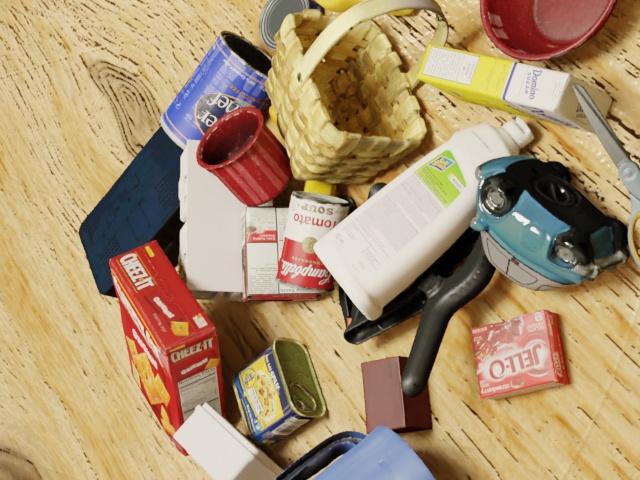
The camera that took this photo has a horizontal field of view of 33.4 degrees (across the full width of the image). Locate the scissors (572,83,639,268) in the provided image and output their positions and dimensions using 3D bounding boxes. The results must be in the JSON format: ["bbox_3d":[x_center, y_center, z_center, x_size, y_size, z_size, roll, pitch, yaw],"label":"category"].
[{"bbox_3d":[0.304,-0.061,0.975,0.096,0.016,0.202,-16,90,26],"label":"scissors"}]

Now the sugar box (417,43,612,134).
[{"bbox_3d":[0.195,-0.153,1.084,0.176,0.093,0.048,26,98,42],"label":"sugar box"}]

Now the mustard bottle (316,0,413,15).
[{"bbox_3d":[0.039,-0.323,1.286,0.192,0.058,0.096,13,91,43],"label":"mustard bottle"}]

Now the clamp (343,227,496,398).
[{"bbox_3d":[0.122,0.061,1.092,0.210,0.036,0.165,-46,27,4],"label":"clamp"}]

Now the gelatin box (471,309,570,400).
[{"bbox_3d":[0.197,0.115,1.059,0.089,0.030,0.073,-20,67,37],"label":"gelatin box"}]

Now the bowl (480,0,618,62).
[{"bbox_3d":[0.245,-0.253,1.089,0.162,0.055,0.162,-11,72,39],"label":"bowl"}]

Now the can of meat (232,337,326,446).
[{"bbox_3d":[-0.050,0.179,1.244,0.084,0.057,0.102,-39,56,31],"label":"can of meat"}]

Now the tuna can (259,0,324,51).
[{"bbox_3d":[-0.036,-0.278,1.357,0.086,0.033,0.086,-12,72,39],"label":"tuna can"}]

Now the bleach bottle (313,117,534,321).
[{"bbox_3d":[0.119,-0.033,1.103,0.251,0.068,0.103,-38,64,2],"label":"bleach bottle"}]

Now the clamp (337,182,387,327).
[{"bbox_3d":[0.049,0.018,1.188,0.120,0.039,0.171,138,129,-69],"label":"clamp"}]

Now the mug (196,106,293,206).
[{"bbox_3d":[-0.092,-0.092,1.239,0.117,0.081,0.093,-6,50,37],"label":"mug"}]

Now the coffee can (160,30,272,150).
[{"bbox_3d":[-0.124,-0.181,1.365,0.140,0.102,0.103,-51,52,20],"label":"coffee can"}]

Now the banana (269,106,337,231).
[{"bbox_3d":[-0.018,-0.093,1.277,0.037,0.069,0.198,103,163,-51],"label":"banana"}]

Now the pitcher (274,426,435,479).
[{"bbox_3d":[-0.001,0.295,1.045,0.145,0.242,0.149,57,164,4],"label":"pitcher"}]

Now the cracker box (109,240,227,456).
[{"bbox_3d":[-0.182,0.134,1.283,0.164,0.072,0.214,50,154,37],"label":"cracker box"}]

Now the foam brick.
[{"bbox_3d":[0.081,0.166,1.134,0.053,0.051,0.078,-16,70,37],"label":"foam brick"}]

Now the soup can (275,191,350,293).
[{"bbox_3d":[-0.008,0.001,1.192,0.069,0.068,0.102,18,101,42],"label":"soup can"}]

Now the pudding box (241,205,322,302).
[{"bbox_3d":[-0.046,0.016,1.258,0.039,0.090,0.113,126,143,-72],"label":"pudding box"}]
